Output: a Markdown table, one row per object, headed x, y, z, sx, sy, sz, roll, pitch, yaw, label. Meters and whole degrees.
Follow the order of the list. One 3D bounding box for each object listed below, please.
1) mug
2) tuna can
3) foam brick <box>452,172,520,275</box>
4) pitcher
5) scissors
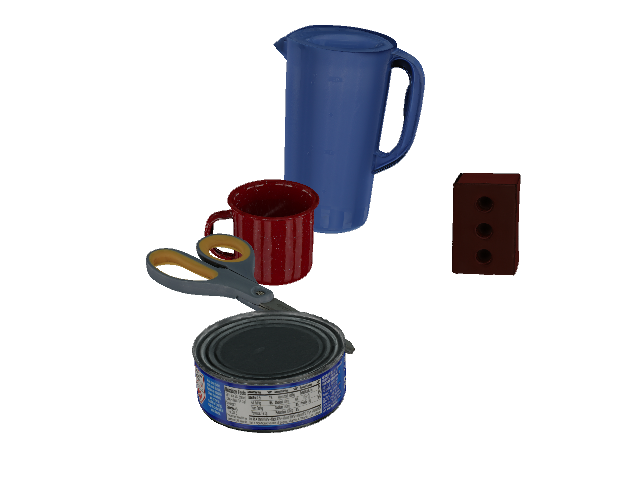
| x | y | z | sx | sy | sz | roll | pitch | yaw | label |
| --- | --- | --- | --- | --- | --- | --- | --- | --- | --- |
| -0.060 | -0.006 | 1.092 | 0.117 | 0.081 | 0.093 | -4 | 28 | -10 | mug |
| -0.028 | 0.072 | 0.598 | 0.086 | 0.034 | 0.086 | -2 | 22 | 1 | tuna can |
| 0.137 | -0.014 | 0.879 | 0.053 | 0.078 | 0.051 | 1 | 15 | 13 | foam brick |
| 0.026 | -0.135 | 1.310 | 0.144 | 0.243 | 0.149 | -9 | 27 | -28 | pitcher |
| -0.043 | 0.035 | 0.836 | 0.202 | 0.016 | 0.096 | 17 | 31 | 24 | scissors |
